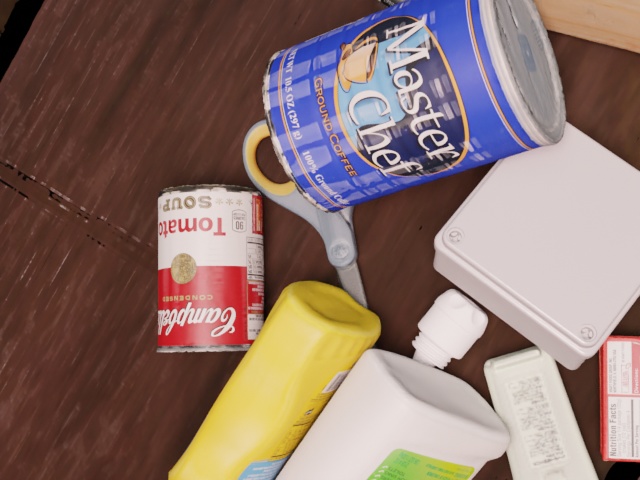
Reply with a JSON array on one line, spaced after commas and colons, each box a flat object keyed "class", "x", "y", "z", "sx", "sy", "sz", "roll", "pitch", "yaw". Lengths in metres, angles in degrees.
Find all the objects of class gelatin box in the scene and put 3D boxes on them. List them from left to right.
[{"class": "gelatin box", "x": 0.209, "y": 0.093, "z": 0.623, "sx": 0.089, "sy": 0.030, "sz": 0.073, "roll": -1, "pitch": 85, "yaw": 16}]

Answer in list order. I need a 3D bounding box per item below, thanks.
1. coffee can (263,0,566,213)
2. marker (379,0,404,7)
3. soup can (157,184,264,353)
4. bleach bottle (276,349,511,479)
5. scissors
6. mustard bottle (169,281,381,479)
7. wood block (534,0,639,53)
[{"class": "coffee can", "x": 0.053, "y": -0.083, "z": 0.602, "sx": 0.140, "sy": 0.102, "sz": 0.103, "roll": -17, "pitch": 81, "yaw": 28}, {"class": "marker", "x": 0.078, "y": -0.132, "z": 0.678, "sx": 0.121, "sy": 0.020, "sz": 0.020, "roll": 41, "pitch": 95, "yaw": 13}, {"class": "soup can", "x": -0.069, "y": 0.020, "z": 0.676, "sx": 0.068, "sy": 0.068, "sz": 0.102, "roll": -2, "pitch": 84, "yaw": 13}, {"class": "bleach bottle", "x": 0.001, "y": 0.186, "z": 0.638, "sx": 0.251, "sy": 0.102, "sz": 0.068, "roll": -56, "pitch": 36, "yaw": 14}, {"class": "scissors", "x": -0.005, "y": 0.001, "z": 0.688, "sx": 0.096, "sy": 0.016, "sz": 0.202, "roll": 0, "pitch": 85, "yaw": 15}, {"class": "mustard bottle", "x": -0.040, "y": 0.116, "z": 0.643, "sx": 0.058, "sy": 0.096, "sz": 0.192, "roll": 36, "pitch": 103, "yaw": 16}, {"class": "wood block", "x": 0.177, "y": -0.169, "z": 0.617, "sx": 0.206, "sy": 0.090, "sz": 0.091, "roll": 18, "pitch": 83, "yaw": 14}]
